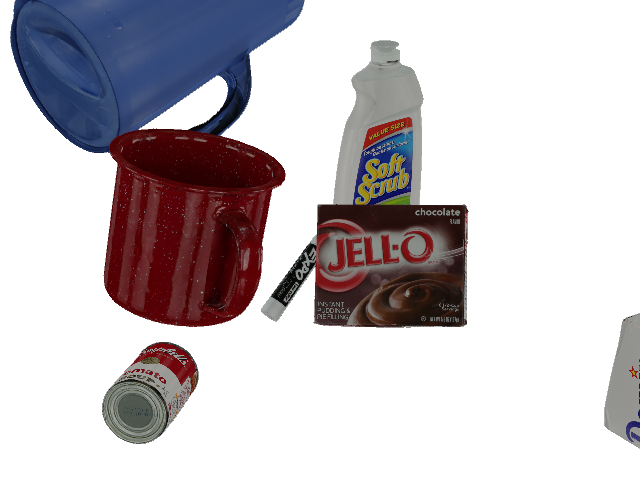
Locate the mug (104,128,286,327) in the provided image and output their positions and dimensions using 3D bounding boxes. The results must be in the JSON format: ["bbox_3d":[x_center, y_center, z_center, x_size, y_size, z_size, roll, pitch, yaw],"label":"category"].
[{"bbox_3d":[-0.064,-0.002,0.563,0.093,0.081,0.117,-5,27,-36],"label":"mug"}]

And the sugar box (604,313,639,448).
[{"bbox_3d":[0.276,0.124,0.718,0.048,0.093,0.176,-15,29,-37],"label":"sugar box"}]

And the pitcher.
[{"bbox_3d":[-0.122,-0.176,0.904,0.145,0.149,0.242,29,50,31],"label":"pitcher"}]

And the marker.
[{"bbox_3d":[-0.014,0.022,1.000,0.020,0.121,0.020,33,-15,10],"label":"marker"}]

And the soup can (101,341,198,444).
[{"bbox_3d":[-0.168,0.150,1.059,0.068,0.068,0.102,0,16,11],"label":"soup can"}]

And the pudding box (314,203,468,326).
[{"bbox_3d":[0.053,0.019,0.792,0.113,0.090,0.039,0,-7,8],"label":"pudding box"}]

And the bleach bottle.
[{"bbox_3d":[0.059,-0.090,1.158,0.102,0.251,0.068,-3,25,-7],"label":"bleach bottle"}]
